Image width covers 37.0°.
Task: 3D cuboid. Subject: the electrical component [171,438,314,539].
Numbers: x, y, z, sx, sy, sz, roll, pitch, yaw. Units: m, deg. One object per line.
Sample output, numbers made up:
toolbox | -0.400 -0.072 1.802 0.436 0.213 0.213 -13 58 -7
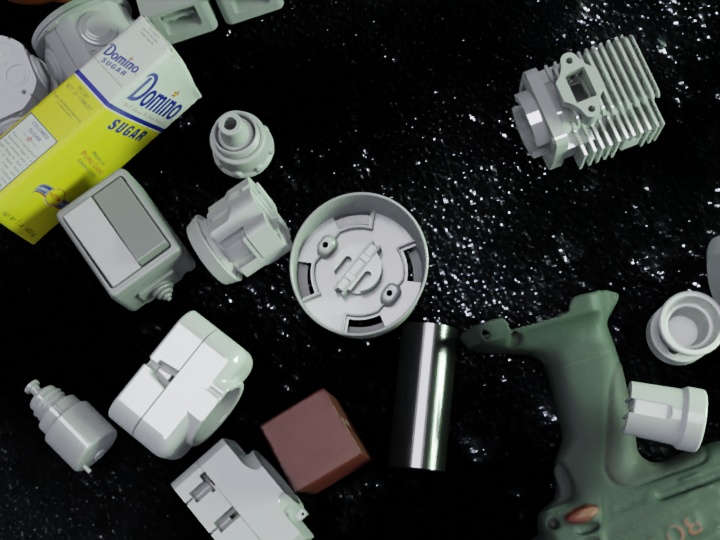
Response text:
electrical component | -0.078 0.164 0.747 0.056 0.050 0.089 -41 77 -4

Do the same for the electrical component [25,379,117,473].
electrical component | -0.211 0.109 0.776 0.078 0.040 0.040 41 83 12

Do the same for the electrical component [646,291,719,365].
electrical component | 0.226 0.042 0.749 0.045 0.055 0.045 -1 77 4

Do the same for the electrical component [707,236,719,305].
electrical component | 0.278 0.009 0.741 0.051 0.080 0.080 -18 76 -5

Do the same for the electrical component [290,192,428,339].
electrical component | 0.000 0.000 0.772 0.099 0.064 0.099 -1 77 4

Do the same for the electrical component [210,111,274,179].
electrical component | -0.091 -0.098 0.802 0.048 0.062 0.048 -1 77 4

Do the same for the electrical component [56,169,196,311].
electrical component | -0.169 -0.017 0.791 0.062 0.061 0.096 -36 77 -4

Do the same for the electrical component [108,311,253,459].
electrical component | -0.123 0.085 0.767 0.059 0.053 0.095 37 82 11

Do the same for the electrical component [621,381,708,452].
electrical component | 0.192 0.091 0.680 0.046 0.040 0.040 10 78 8

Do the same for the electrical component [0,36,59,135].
electrical component | -0.277 -0.137 0.832 0.080 0.051 0.080 -1 77 4

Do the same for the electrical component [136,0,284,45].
electrical component | -0.138 -0.281 0.849 0.105 0.060 0.186 -18 76 0

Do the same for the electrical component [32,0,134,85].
electrical component | -0.204 -0.171 0.820 0.080 0.080 0.051 -30 82 -3

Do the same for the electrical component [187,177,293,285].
electrical component | -0.088 -0.026 0.783 0.057 0.078 0.058 -34 117 7
